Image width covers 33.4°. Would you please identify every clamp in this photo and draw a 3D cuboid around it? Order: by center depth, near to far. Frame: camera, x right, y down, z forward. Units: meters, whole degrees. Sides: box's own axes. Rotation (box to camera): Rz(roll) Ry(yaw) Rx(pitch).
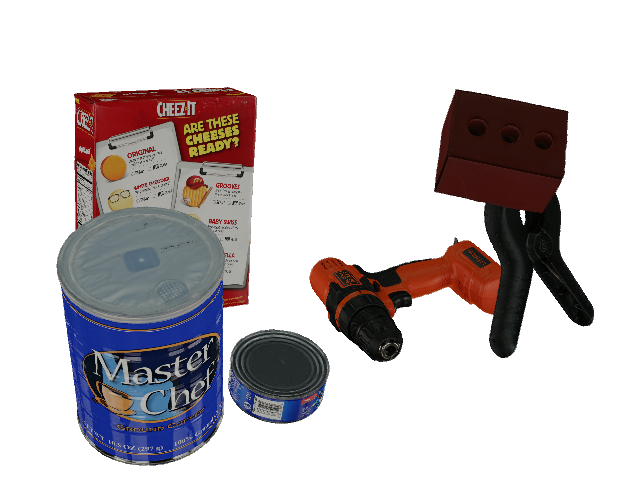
[{"bbox_3d":[0.172,0.014,0.908,0.120,0.171,0.039,-26,10,-40],"label":"clamp"}]

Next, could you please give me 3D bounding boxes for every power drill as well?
[{"bbox_3d":[0.099,0.058,1.110,0.187,0.057,0.185,-8,27,-18],"label":"power drill"}]

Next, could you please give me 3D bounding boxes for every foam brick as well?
[{"bbox_3d":[0.119,-0.058,0.705,0.078,0.053,0.051,11,-27,-1],"label":"foam brick"}]

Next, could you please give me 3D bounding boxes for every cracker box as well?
[{"bbox_3d":[-0.151,-0.036,1.030,0.163,0.214,0.072,-7,19,-30],"label":"cracker box"}]

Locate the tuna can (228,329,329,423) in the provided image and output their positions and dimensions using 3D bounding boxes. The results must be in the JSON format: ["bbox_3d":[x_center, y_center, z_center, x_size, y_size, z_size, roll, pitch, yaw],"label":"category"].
[{"bbox_3d":[-0.037,0.118,0.924,0.086,0.034,0.086,7,36,-5],"label":"tuna can"}]

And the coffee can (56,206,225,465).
[{"bbox_3d":[-0.114,0.063,0.701,0.103,0.140,0.103,2,40,-2],"label":"coffee can"}]
